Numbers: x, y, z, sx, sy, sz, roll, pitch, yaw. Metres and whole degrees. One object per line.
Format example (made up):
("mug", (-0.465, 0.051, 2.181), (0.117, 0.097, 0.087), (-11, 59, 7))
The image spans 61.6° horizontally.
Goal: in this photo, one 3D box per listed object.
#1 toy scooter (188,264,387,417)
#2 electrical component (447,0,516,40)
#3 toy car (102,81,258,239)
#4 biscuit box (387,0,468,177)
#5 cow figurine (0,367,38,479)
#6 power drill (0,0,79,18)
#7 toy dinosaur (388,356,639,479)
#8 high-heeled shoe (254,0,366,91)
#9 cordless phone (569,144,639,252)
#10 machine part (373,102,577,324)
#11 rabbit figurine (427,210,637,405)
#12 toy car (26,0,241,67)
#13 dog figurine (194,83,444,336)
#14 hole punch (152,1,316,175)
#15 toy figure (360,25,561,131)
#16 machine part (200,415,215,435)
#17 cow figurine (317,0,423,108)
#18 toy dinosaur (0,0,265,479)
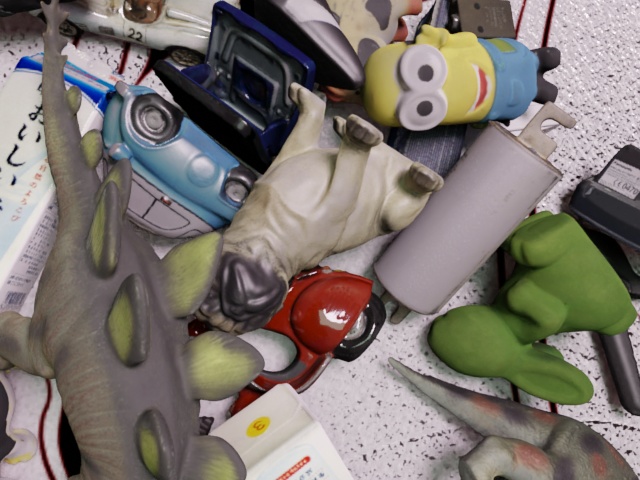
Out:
("toy scooter", (-0.037, 0.084, 0.475), (0.135, 0.075, 0.184), (40, 80, -2))
("electrical component", (0.156, -0.211, 0.525), (0.063, 0.021, 0.094), (-5, 83, -13))
("toy car", (-0.130, -0.055, 0.470), (0.161, 0.109, 0.103), (42, 92, -15))
("biscuit box", (0.116, -0.141, 0.548), (0.063, 0.059, 0.202), (18, 77, -10))
("cow figurine", (-0.260, 0.158, 0.405), (0.068, 0.098, 0.167), (-9, 83, -19))
("power drill", (-0.291, -0.285, 0.463), (0.232, 0.086, 0.207), (-6, 83, 8))
("toy dinosaur", (0.236, 0.248, 0.485), (0.192, 0.131, 0.405), (-24, 81, -27))
("high-heeled shoe", (-0.008, -0.243, 0.478), (0.145, 0.086, 0.249), (-41, 76, -10))
("cordless phone", (0.366, -0.006, 0.567), (0.184, 0.147, 0.088), (30, 101, -39))
("machine part", (0.126, -0.016, 0.479), (0.079, 0.079, 0.243), (34, 113, -4))
("rabbit figurine", (0.191, 0.074, 0.511), (0.170, 0.121, 0.159), (-37, 95, 12))
("toy car", (-0.176, -0.221, 0.505), (0.202, 0.056, 0.073), (12, 79, -10))
("dog figurine", (-0.004, -0.004, 0.443), (0.172, 0.121, 0.190), (25, 102, -37))
("hole punch", (-0.068, -0.128, 0.474), (0.142, 0.115, 0.092), (34, 80, 9))
("toy figure", (0.123, -0.136, 0.476), (0.180, 0.089, 0.082), (-12, 90, -23))
("machine part", (-0.150, 0.204, 0.451), (0.084, 0.039, 0.139), (26, 75, -14))
("cow figurine", (0.030, -0.215, 0.531), (0.127, 0.085, 0.195), (-22, 82, -12))
("toy dinosaur", (-0.142, 0.059, 0.369), (0.105, 0.198, 0.471), (-10, 73, -55))
